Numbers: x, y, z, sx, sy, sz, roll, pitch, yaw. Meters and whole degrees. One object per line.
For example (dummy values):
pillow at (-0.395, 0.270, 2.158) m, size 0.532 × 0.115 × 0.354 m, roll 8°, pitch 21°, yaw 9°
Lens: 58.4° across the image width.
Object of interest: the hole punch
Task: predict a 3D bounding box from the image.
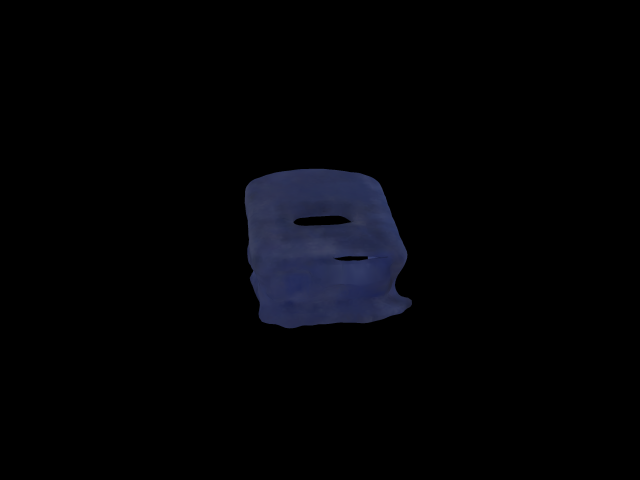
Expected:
hole punch at (0.004, 0.001, 0.400) m, size 0.109 × 0.091 × 0.101 m, roll -3°, pitch 16°, yaw -11°
